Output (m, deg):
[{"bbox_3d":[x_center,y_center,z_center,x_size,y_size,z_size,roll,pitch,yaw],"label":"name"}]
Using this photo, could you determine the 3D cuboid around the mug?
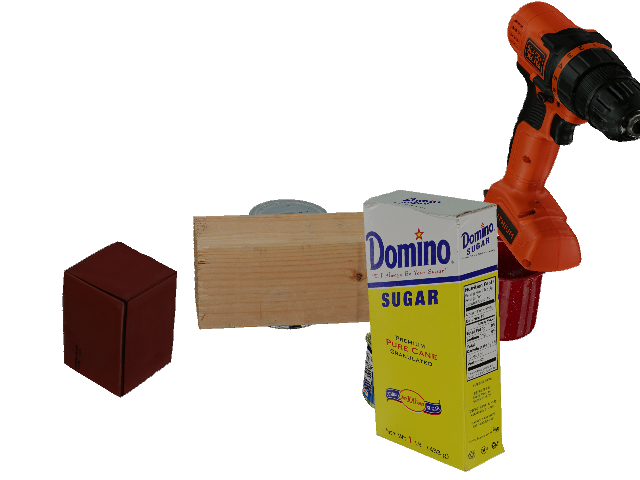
[{"bbox_3d":[0.188,0.047,1.138,0.093,0.081,0.117,-5,30,-10],"label":"mug"}]

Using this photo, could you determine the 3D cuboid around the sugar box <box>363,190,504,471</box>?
[{"bbox_3d":[0.076,0.058,0.728,0.048,0.176,0.094,-17,18,-37],"label":"sugar box"}]

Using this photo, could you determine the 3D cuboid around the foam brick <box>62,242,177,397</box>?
[{"bbox_3d":[-0.130,0.050,0.692,0.053,0.078,0.051,26,36,24],"label":"foam brick"}]

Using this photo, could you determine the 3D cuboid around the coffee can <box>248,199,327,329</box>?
[{"bbox_3d":[-0.043,0.030,1.392,0.103,0.140,0.103,2,25,-1],"label":"coffee can"}]

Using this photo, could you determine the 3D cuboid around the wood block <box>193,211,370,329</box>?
[{"bbox_3d":[-0.021,0.028,1.060,0.206,0.091,0.090,-1,19,-9],"label":"wood block"}]

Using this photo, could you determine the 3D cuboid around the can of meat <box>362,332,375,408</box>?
[{"bbox_3d":[0.104,0.159,1.329,0.102,0.084,0.057,-5,27,-21],"label":"can of meat"}]

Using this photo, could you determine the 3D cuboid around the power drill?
[{"bbox_3d":[0.187,-0.071,0.831,0.057,0.188,0.184,-2,34,-14],"label":"power drill"}]
